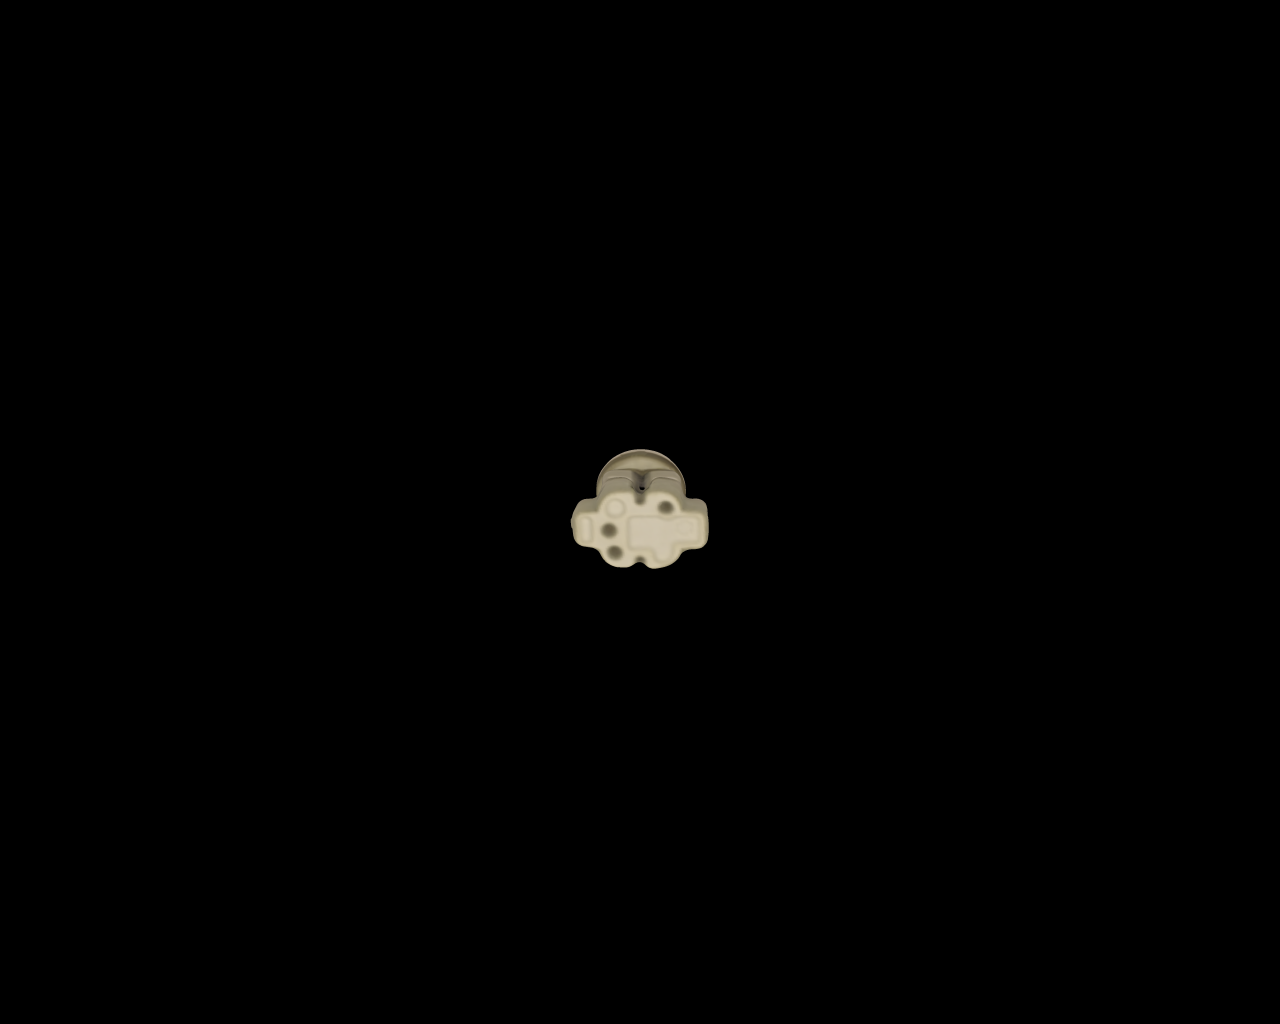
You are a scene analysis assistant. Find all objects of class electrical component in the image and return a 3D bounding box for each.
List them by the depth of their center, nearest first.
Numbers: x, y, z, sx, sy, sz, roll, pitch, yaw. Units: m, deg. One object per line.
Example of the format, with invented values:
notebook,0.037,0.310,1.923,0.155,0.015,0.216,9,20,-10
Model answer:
electrical component,0.001,-0.003,0.650,0.078,0.057,0.057,0,29,0
